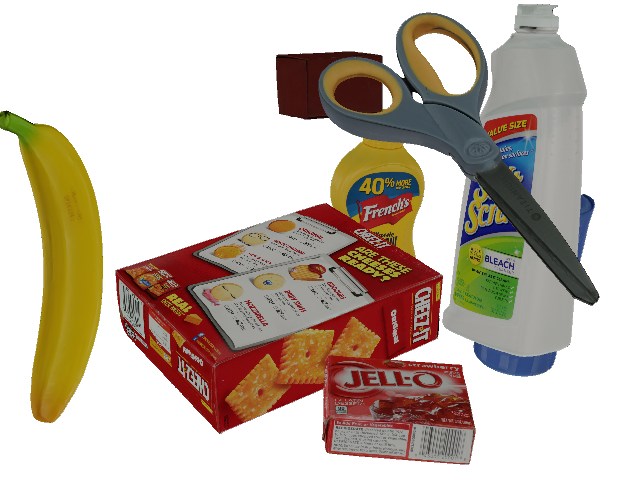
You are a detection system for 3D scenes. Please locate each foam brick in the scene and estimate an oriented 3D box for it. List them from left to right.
[{"bbox_3d":[0.008,-0.133,0.910,0.078,0.051,0.053,-8,16,-29],"label":"foam brick"}]

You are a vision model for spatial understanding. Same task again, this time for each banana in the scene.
[{"bbox_3d":[-0.164,0.012,0.660,0.037,0.198,0.069,10,21,37],"label":"banana"}]

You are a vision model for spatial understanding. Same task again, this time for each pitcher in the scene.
[{"bbox_3d":[0.257,0.050,1.368,0.149,0.243,0.145,5,23,2],"label":"pitcher"}]

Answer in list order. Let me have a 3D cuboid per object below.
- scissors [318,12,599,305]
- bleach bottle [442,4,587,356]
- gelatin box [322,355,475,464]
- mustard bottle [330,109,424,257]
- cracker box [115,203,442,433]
[{"bbox_3d":[0.055,-0.040,0.506,0.096,0.202,0.016,-12,-41,2],"label":"scissors"},{"bbox_3d":[0.146,-0.047,0.792,0.067,0.251,0.103,-8,16,-34],"label":"bleach bottle"},{"bbox_3d":[0.046,0.102,0.655,0.089,0.030,0.073,5,23,-1],"label":"gelatin box"},{"bbox_3d":[0.057,-0.038,1.080,0.096,0.192,0.058,-2,22,-19],"label":"mustard bottle"},{"bbox_3d":[-0.034,0.055,0.869,0.213,0.072,0.164,-19,34,-30],"label":"cracker box"}]
